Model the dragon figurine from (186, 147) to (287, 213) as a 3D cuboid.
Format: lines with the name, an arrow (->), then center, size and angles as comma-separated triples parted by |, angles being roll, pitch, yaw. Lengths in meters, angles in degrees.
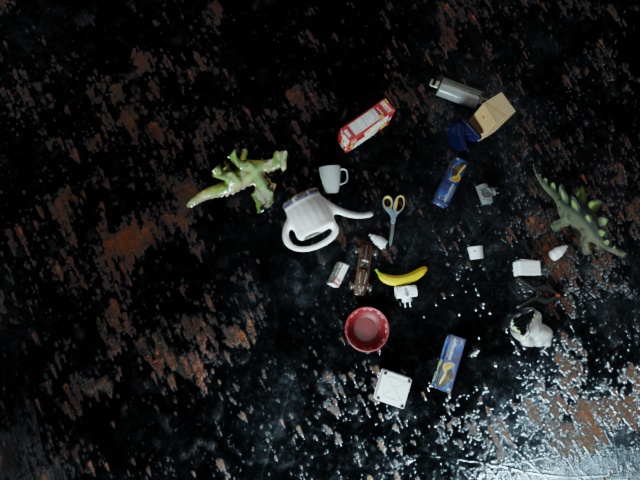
dragon figurine -> -0.283, -0.205, 1.954 | 0.242, 0.121, 0.412 | 42, 82, -2

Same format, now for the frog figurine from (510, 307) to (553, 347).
frog figurine -> 0.781, 0.325, 1.890 | 0.158, 0.122, 0.139 | 26, 68, -33

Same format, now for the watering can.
watering can -> 0.006, -0.097, 1.933 | 0.348, 0.103, 0.226 | -26, 81, -6
